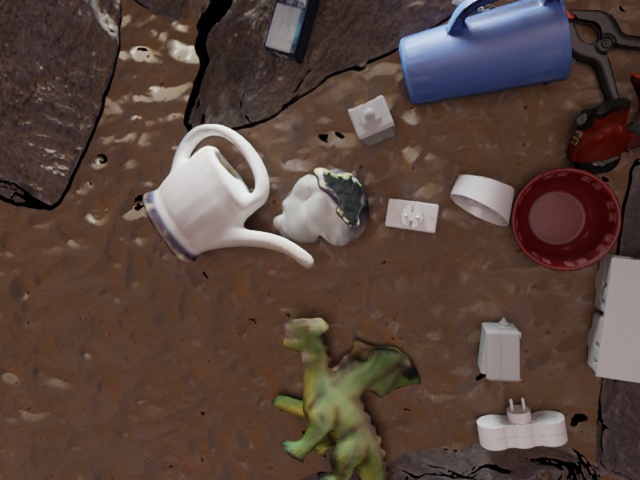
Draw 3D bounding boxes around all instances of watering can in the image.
[{"bbox_3d":[-0.171,-0.043,0.880,0.223,0.103,0.353,-38,67,10],"label":"watering can"}]

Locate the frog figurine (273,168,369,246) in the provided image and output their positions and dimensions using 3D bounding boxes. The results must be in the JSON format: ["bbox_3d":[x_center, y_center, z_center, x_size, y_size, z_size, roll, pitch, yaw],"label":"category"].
[{"bbox_3d":[0.003,-0.044,0.884,0.137,0.125,0.157,46,136,-4],"label":"frog figurine"}]

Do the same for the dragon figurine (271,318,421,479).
[{"bbox_3d":[0.072,0.294,0.880,0.409,0.122,0.243,43,91,-4],"label":"dragon figurine"}]
